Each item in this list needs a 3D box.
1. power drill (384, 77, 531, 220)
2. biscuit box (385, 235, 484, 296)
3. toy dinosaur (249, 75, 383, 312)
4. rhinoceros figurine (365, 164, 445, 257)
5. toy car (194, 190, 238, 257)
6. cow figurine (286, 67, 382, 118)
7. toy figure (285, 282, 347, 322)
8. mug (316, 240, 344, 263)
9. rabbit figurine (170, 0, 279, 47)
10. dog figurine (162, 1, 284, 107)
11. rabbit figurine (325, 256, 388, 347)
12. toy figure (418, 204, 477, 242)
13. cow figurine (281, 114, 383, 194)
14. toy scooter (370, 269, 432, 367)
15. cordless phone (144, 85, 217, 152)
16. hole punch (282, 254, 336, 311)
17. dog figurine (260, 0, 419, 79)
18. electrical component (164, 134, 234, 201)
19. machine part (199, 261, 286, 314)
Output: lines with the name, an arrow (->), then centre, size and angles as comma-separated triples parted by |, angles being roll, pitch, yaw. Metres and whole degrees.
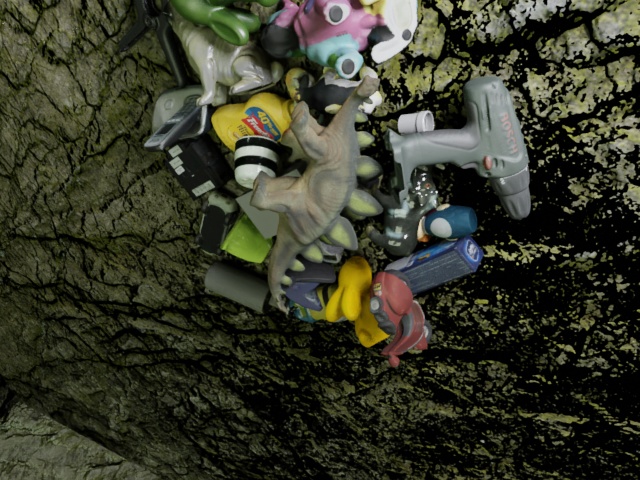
power drill -> 0.207, -0.112, 0.804 | 0.207, 0.086, 0.231 | -11, 115, 7
biscuit box -> 0.205, 0.053, 1.009 | 0.062, 0.059, 0.203 | 50, 136, -11
toy dinosaur -> -0.014, -0.057, 0.877 | 0.198, 0.105, 0.471 | 26, 126, -11
rhinoceros figurine -> 0.146, -0.064, 0.908 | 0.112, 0.073, 0.190 | 30, 114, 42
toy car -> -0.238, -0.034, 1.234 | 0.073, 0.056, 0.201 | 28, 138, 1
cow figurine -> 0.007, -0.234, 0.872 | 0.168, 0.098, 0.068 | 13, 137, 24
toy figure -> -0.001, 0.140, 1.205 | 0.180, 0.082, 0.089 | -2, 126, 38
mug -> -0.002, -0.003, 1.093 | 0.107, 0.081, 0.109 | 5, 134, 45
rabbit figurine -> -0.148, -0.385, 0.827 | 0.170, 0.121, 0.159 | -17, 122, 32
dog figurine -> -0.162, -0.337, 0.910 | 0.172, 0.121, 0.190 | -15, 101, 4
rabbit figurine -> 0.084, 0.122, 1.102 | 0.122, 0.162, 0.173 | -16, 98, 54
toy figure -> 0.198, -0.029, 0.951 | 0.155, 0.057, 0.064 | -6, 83, 39
cow figurine -> 0.020, -0.137, 0.943 | 0.195, 0.085, 0.127 | 29, 99, -7
toy scooter -> 0.140, 0.153, 0.993 | 0.075, 0.135, 0.183 | -15, 115, 43
cordless phone -> -0.287, -0.214, 1.020 | 0.147, 0.184, 0.088 | 3, 131, 32
hole punch -> -0.039, 0.082, 1.122 | 0.116, 0.142, 0.092 | 7, 122, -17
dog figurine -> 0.017, -0.321, 0.797 | 0.219, 0.191, 0.108 | 40, 156, 54
electrical component -> -0.262, -0.162, 1.139 | 0.115, 0.058, 0.134 | -17, 114, 39
machine part -> -0.193, 0.114, 1.311 | 0.243, 0.079, 0.079 | 22, 134, 17
